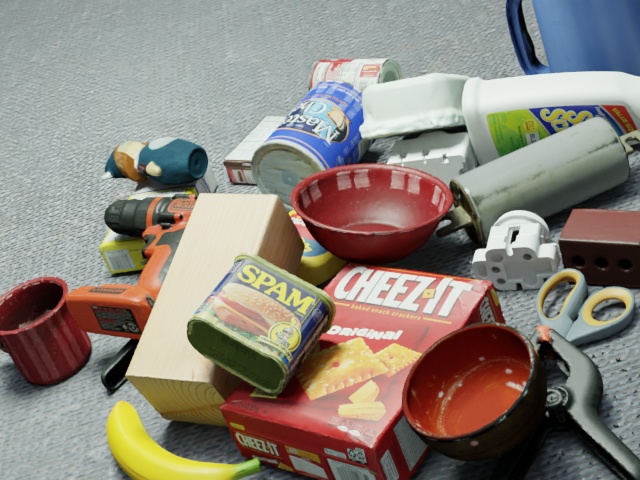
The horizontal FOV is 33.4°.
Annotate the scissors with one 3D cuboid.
[{"bbox_3d":[0.214,0.098,0.917,0.096,0.016,0.201,1,42,25],"label":"scissors"}]

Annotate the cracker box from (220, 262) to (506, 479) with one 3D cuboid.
[{"bbox_3d":[0.042,0.113,0.936,0.164,0.072,0.213,8,42,38],"label":"cracker box"}]

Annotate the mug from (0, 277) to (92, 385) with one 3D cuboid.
[{"bbox_3d":[-0.305,0.100,1.136,0.117,0.081,0.093,-6,35,21],"label":"mug"}]

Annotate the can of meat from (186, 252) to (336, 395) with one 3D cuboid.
[{"bbox_3d":[-0.051,0.071,0.904,0.102,0.057,0.083,28,50,12],"label":"can of meat"}]

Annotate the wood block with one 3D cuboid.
[{"bbox_3d":[-0.093,0.063,1.013,0.091,0.090,0.206,2,55,23],"label":"wood block"}]

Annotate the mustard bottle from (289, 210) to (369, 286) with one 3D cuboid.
[{"bbox_3d":[-0.008,0.001,1.140,0.191,0.058,0.096,-36,48,-22],"label":"mustard bottle"}]

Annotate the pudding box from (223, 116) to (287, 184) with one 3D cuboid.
[{"bbox_3d":[-0.056,-0.115,1.359,0.090,0.039,0.113,4,38,34],"label":"pudding box"}]

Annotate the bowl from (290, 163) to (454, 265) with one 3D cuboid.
[{"bbox_3d":[0.051,-0.021,1.064,0.162,0.055,0.162,-1,28,0],"label":"bowl"}]

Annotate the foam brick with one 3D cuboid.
[{"bbox_3d":[0.267,0.007,0.987,0.078,0.053,0.051,3,39,33],"label":"foam brick"}]

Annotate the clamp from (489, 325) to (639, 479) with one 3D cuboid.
[{"bbox_3d":[0.196,0.138,0.841,0.120,0.039,0.171,-1,47,16],"label":"clamp"}]

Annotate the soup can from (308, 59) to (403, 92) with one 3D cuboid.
[{"bbox_3d":[0.045,-0.192,1.331,0.102,0.068,0.068,5,40,31],"label":"soup can"}]

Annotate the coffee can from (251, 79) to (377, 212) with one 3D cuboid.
[{"bbox_3d":[-0.004,-0.111,1.262,0.103,0.103,0.140,4,40,33],"label":"coffee can"}]

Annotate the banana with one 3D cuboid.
[{"bbox_3d":[-0.141,0.194,0.954,0.198,0.037,0.069,15,29,41],"label":"banana"}]

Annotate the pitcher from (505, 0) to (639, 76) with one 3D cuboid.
[{"bbox_3d":[0.292,-0.270,1.206,0.149,0.242,0.145,-26,33,3],"label":"pitcher"}]

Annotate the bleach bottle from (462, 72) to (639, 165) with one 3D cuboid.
[{"bbox_3d":[0.287,-0.142,1.149,0.251,0.102,0.068,-7,40,23],"label":"bleach bottle"}]

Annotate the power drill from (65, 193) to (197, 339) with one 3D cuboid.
[{"bbox_3d":[-0.189,0.020,1.138,0.185,0.057,0.187,2,42,29],"label":"power drill"}]

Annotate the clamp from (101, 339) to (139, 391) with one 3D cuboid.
[{"bbox_3d":[-0.150,0.074,1.131,0.164,0.036,0.210,-16,36,5],"label":"clamp"}]

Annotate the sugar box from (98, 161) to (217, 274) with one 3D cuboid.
[{"bbox_3d":[-0.194,-0.031,1.303,0.093,0.048,0.176,-7,31,19],"label":"sugar box"}]
